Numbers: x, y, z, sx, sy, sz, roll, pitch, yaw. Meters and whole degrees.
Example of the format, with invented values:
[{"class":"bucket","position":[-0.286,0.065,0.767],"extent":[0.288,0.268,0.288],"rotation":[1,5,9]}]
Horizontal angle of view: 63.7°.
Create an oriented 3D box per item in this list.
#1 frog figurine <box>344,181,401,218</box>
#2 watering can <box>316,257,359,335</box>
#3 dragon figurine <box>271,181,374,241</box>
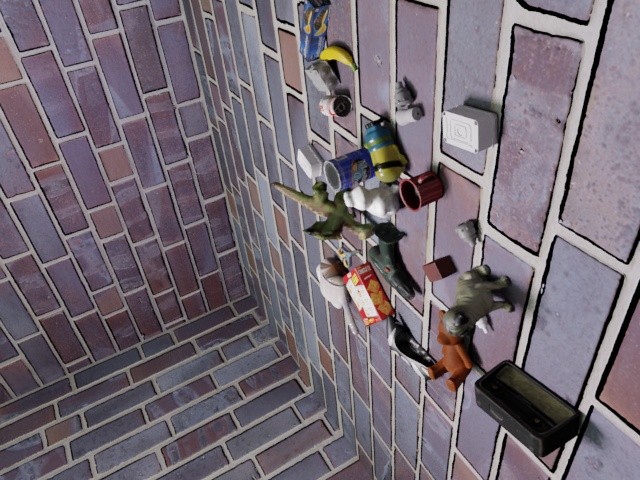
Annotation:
[{"class":"frog figurine","position":[0.156,-0.113,1.541],"extent":[0.140,0.160,0.120],"rotation":[44,151,47]},{"class":"watering can","position":[0.078,0.217,2.170],"extent":[0.354,0.105,0.219],"rotation":[54,155,36]},{"class":"dragon figurine","position":[0.005,-0.089,1.770],"extent":[0.248,0.410,0.119],"rotation":[-73,-4,-57]}]
